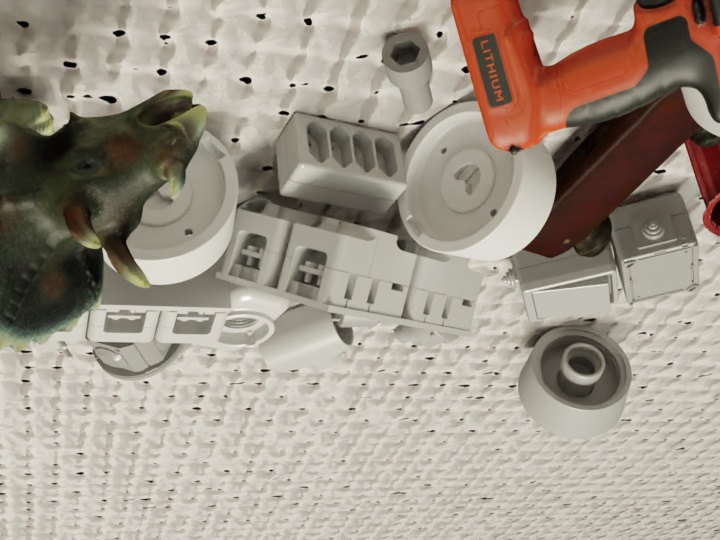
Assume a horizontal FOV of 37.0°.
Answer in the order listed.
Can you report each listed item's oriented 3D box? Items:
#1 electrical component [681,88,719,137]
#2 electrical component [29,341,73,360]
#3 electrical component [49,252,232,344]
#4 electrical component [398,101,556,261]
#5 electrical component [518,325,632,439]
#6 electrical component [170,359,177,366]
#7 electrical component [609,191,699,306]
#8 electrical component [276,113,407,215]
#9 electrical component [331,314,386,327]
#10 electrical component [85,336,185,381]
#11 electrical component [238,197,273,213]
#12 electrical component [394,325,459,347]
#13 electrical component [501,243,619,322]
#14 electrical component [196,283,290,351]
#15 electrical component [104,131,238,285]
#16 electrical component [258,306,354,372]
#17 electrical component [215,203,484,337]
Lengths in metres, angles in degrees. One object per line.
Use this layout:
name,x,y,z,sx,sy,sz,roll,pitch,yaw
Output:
electrical component,0.244,-0.140,0.660,0.108,0.108,0.060,-23,140,22
electrical component,-0.253,0.039,0.861,0.044,0.079,0.077,-33,154,-18
electrical component,-0.178,0.004,0.808,0.150,0.089,0.061,2,148,-17
electrical component,0.087,-0.058,0.758,0.108,0.108,0.060,-31,149,32
electrical component,0.215,0.104,1.059,0.108,0.108,0.060,-4,143,-7
electrical component,-0.192,0.063,0.946,0.055,0.048,0.066,-10,150,-13
electrical component,0.243,-0.023,0.895,0.062,0.061,0.096,-14,149,10
electrical component,-0.022,-0.065,0.773,0.083,0.047,0.075,9,145,-25
electrical component,0.012,0.030,0.945,0.078,0.040,0.040,0,148,-14
electrical component,-0.187,0.046,0.887,0.080,0.080,0.051,-11,144,4
electrical component,-0.062,-0.019,0.842,0.043,0.043,0.081,-22,147,21
electrical component,0.059,0.050,0.989,0.048,0.048,0.062,21,145,-40
electrical component,0.171,0.006,0.924,0.096,0.061,0.061,-13,149,8
electrical component,-0.101,0.026,0.892,0.054,0.059,0.095,14,142,-33
electrical component,-0.136,-0.042,0.730,0.108,0.108,0.060,-5,155,-6
electrical component,-0.041,0.068,0.992,0.077,0.043,0.079,-21,147,20
electrical component,0.000,0.000,0.801,0.105,0.060,0.186,15,-179,37
